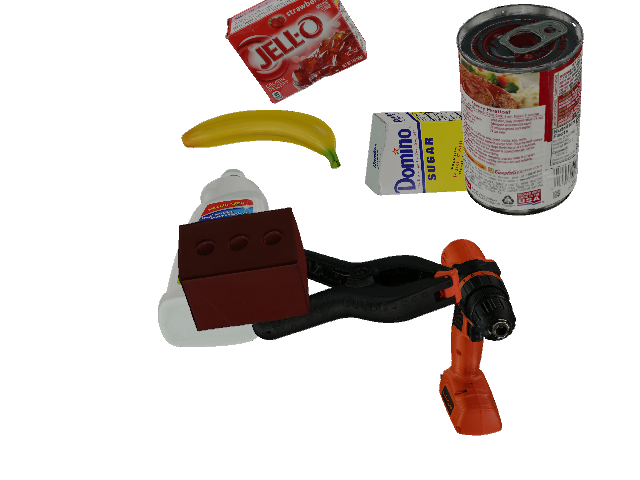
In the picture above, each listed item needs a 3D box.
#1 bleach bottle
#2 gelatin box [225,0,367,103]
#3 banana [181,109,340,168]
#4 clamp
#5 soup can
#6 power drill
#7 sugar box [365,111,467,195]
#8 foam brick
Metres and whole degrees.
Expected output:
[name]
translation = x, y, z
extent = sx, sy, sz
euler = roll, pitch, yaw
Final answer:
[bleach bottle]
translation = -0.107, 0.005, 1.126
extent = 0.102, 0.068, 0.251
euler = -3, 37, 1
[gelatin box]
translation = -0.019, -0.157, 0.838
extent = 0.089, 0.030, 0.073
euler = -23, -51, 18
[banana]
translation = -0.064, -0.127, 1.259
extent = 0.198, 0.037, 0.069
euler = 8, 40, 17
[clamp]
translation = 0.028, 0.046, 0.891
extent = 0.172, 0.039, 0.120
euler = -1, 37, 28
[soup can]
translation = 0.114, -0.073, 0.610
extent = 0.068, 0.102, 0.068
euler = -6, 41, 5
[power drill]
translation = 0.168, 0.112, 1.148
extent = 0.057, 0.188, 0.184
euler = -2, 24, -4
[sugar box]
translation = 0.145, -0.105, 1.272
extent = 0.176, 0.093, 0.048
euler = -6, 27, -21
[foam brick]
translation = -0.049, 0.019, 0.696
extent = 0.078, 0.051, 0.053
euler = -9, 42, 2
